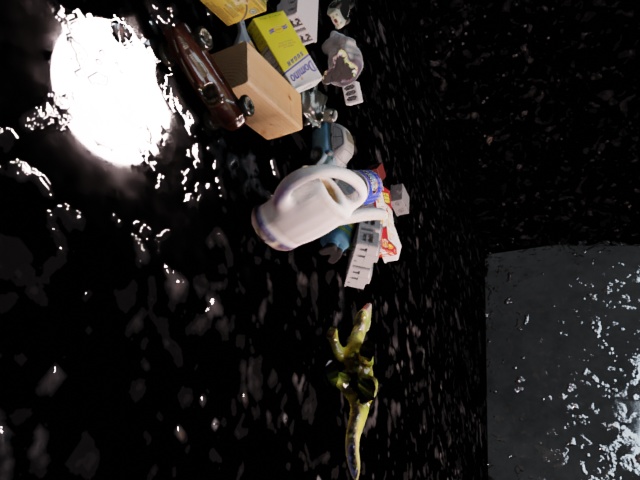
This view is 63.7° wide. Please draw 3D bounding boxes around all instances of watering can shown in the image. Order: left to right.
[{"bbox_3d":[0.003,-0.052,1.041,0.344,0.223,0.106,29,36,-60],"label":"watering can"}]

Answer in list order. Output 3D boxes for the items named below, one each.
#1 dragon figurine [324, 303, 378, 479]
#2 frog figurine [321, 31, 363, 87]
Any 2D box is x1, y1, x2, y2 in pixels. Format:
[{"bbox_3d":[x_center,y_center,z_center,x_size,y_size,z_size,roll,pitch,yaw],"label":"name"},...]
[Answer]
[{"bbox_3d":[0.100,0.344,1.227,0.239,0.122,0.418,53,35,-59],"label":"dragon figurine"},{"bbox_3d":[0.063,-0.532,1.507,0.134,0.122,0.163,102,-8,-45],"label":"frog figurine"}]
